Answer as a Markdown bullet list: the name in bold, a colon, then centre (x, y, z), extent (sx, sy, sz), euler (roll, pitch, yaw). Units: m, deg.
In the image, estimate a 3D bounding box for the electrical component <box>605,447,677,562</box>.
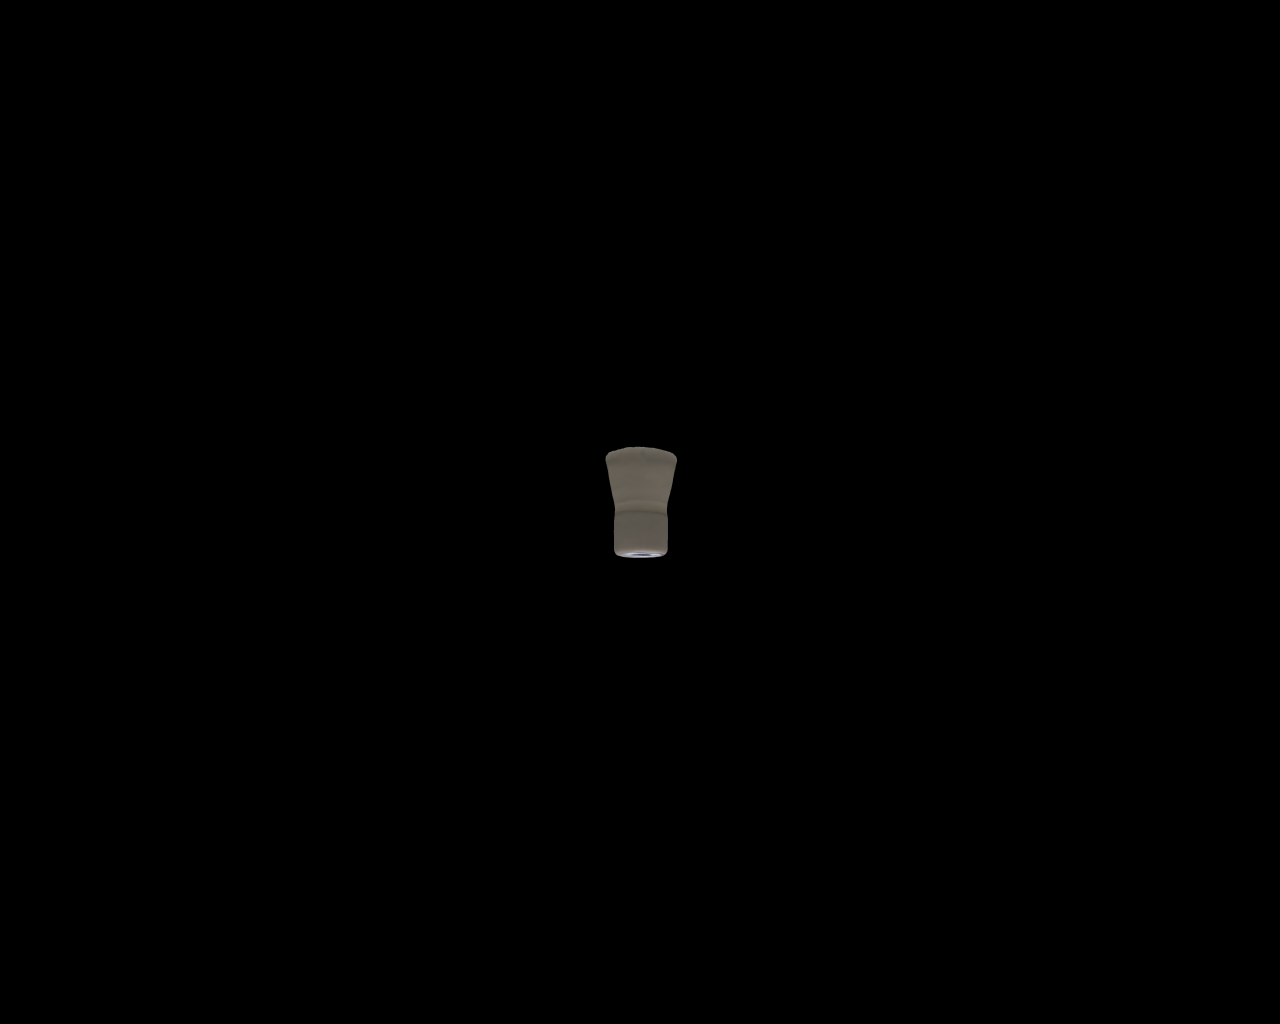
- **electrical component**: centre (0.001, -0.003, 0.650), extent (0.044, 0.065, 0.044), euler (0, -11, 0)
